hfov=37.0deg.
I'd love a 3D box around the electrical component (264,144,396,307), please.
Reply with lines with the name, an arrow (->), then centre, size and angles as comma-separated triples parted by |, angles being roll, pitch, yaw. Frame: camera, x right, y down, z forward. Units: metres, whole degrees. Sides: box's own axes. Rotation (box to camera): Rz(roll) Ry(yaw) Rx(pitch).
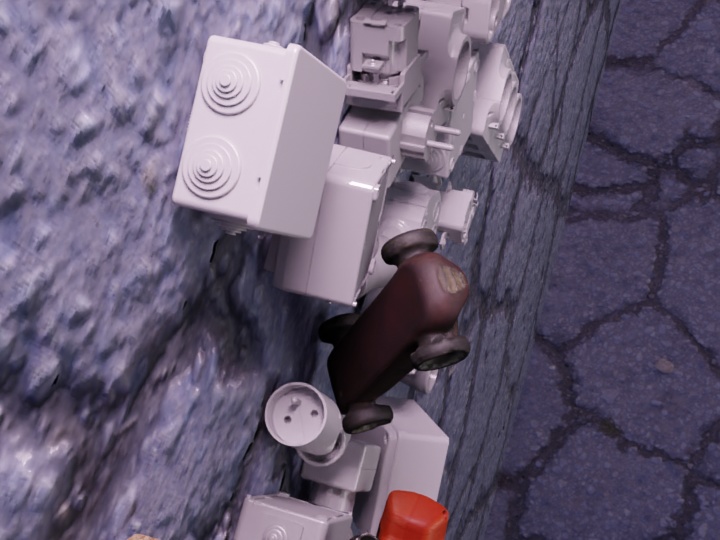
electrical component -> -0.021, -0.024, 0.664 | 0.061, 0.061, 0.096 | -62, 164, -64

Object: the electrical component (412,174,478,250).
electrical component -> 0.074, -0.054, 0.998 | 0.042, 0.064, 0.081 | 71, 34, -66

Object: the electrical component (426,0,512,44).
electrical component -> 0.092, -0.235, 0.911 | 0.095, 0.059, 0.053 | -59, 158, -50

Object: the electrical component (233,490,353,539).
electrical component -> -0.050, 0.193, 0.750 | 0.096, 0.062, 0.061 | 38, 66, -74

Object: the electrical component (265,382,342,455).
electrical component -> -0.036, 0.107, 0.763 | 0.081, 0.043, 0.043 | 54, 50, -72

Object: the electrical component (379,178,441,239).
electrical component -> 0.032, -0.035, 0.879 | 0.080, 0.051, 0.080 | 14, 90, -76

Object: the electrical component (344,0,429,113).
electrical component -> 0.017, -0.148, 0.739 | 0.081, 0.042, 0.063 | -59, 154, -52

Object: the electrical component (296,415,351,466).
electrical component -> -0.027, 0.127, 0.828 | 0.046, 0.040, 0.040 | -2, 105, -81

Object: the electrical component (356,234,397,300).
electrical component -> 0.000, 0.000, 0.813 | 0.065, 0.044, 0.044 | -32, 134, -64

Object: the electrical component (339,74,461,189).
electrical component -> 0.034, -0.101, 0.778 | 0.047, 0.076, 0.083 | 89, 20, -44

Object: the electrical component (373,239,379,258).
electrical component -> -0.014, -0.033, 0.723 | 0.062, 0.048, 0.048 | 79, 27, -43

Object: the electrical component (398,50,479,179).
electrical component -> 0.067, -0.138, 0.927 | 0.099, 0.048, 0.099 | -61, 159, -47

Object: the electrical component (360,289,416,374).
electrical component -> 0.031, 0.047, 0.928 | 0.062, 0.061, 0.096 | -18, 120, -73

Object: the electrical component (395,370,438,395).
electrical component -> 0.045, 0.092, 1.036 | 0.045, 0.055, 0.045 | 14, 90, -76

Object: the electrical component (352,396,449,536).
electrical component -> 0.029, 0.179, 0.964 | 0.109, 0.056, 0.108 | -140, -120, -71

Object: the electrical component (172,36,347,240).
electrical component -> -0.050, -0.065, 0.544 | 0.100, 0.048, 0.099 | 7, 96, -75

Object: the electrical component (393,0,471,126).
electrical component -> 0.052, -0.160, 0.834 | 0.050, 0.056, 0.089 | -44, 144, -65

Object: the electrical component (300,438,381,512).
electrical component -> -0.020, 0.175, 0.880 | 0.066, 0.047, 0.076 | 42, 62, -74

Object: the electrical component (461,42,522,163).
electrical component -> 0.122, -0.168, 1.081 | 0.150, 0.062, 0.089 | 18, 85, -76
